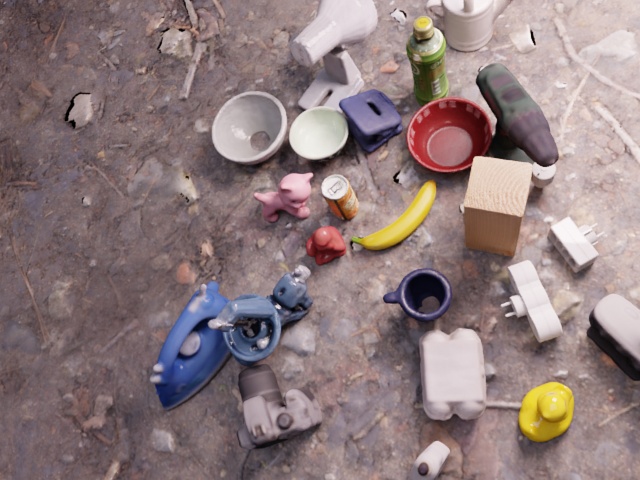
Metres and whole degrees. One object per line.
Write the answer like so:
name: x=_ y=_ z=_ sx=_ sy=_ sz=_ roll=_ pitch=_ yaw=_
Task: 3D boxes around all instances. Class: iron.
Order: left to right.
iron: x=-0.246 y=0.198 z=1.061 sx=0.118 sy=0.142 sz=0.258 roll=26 pitch=80 yaw=22

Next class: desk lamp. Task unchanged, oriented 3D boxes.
desk lamp: x=0.026 y=-0.375 z=1.146 sx=0.117 sy=0.214 sz=0.203 roll=32 pitch=82 yaw=23

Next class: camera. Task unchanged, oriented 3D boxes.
camera: x=-0.087 y=0.286 z=1.010 sx=0.143 sy=0.101 sz=0.136 roll=-23 pitch=67 yaw=7

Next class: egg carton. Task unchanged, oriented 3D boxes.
egg carton: x=0.223 y=0.225 z=0.964 sx=0.107 sy=0.069 sz=0.150 roll=-6 pitch=70 yaw=13

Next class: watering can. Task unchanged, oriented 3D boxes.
watering can: x=0.296 y=-0.472 z=1.117 sx=0.172 sy=0.194 sz=0.101 roll=-22 pitch=67 yaw=7

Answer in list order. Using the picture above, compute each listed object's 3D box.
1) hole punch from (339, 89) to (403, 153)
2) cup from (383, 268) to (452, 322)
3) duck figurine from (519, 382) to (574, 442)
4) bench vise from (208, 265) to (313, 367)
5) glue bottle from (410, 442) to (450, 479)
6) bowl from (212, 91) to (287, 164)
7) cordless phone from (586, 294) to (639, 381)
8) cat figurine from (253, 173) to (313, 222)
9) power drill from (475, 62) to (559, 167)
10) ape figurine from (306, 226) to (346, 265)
hole punch: x=0.103 y=-0.252 z=1.150 sx=0.101 sy=0.091 sz=0.108 roll=-36 pitch=66 yaw=1
cup: x=0.174 y=0.106 z=1.005 sx=0.117 sy=0.095 sz=0.091 roll=-8 pitch=70 yaw=12
duck figurine: x=0.360 y=0.270 z=0.903 sx=0.077 sy=0.086 sz=0.104 roll=39 pitch=85 yaw=23
bench vise: x=-0.112 y=0.118 z=1.009 sx=0.121 sy=0.220 sz=0.207 roll=21 pitch=78 yaw=21
glue bottle: x=0.165 y=0.349 z=0.881 sx=0.037 sy=0.173 sz=0.078 roll=31 pitch=82 yaw=23
bowl: x=-0.140 y=-0.226 z=1.215 sx=0.167 sy=0.075 sz=0.167 roll=-5 pitch=70 yaw=14
cordless phone: x=0.486 y=0.138 z=0.861 sx=0.094 sy=0.185 sz=0.147 roll=-44 pitch=66 yaw=-3
cat figurine: x=-0.068 y=-0.089 z=1.125 sx=0.127 sy=0.118 sz=0.067 roll=-8 pitch=70 yaw=12
power drill: x=0.342 y=-0.186 z=0.999 sx=0.075 sy=0.209 sz=0.229 roll=-24 pitch=67 yaw=6
ape figurine: x=0.010 y=0.004 z=1.086 sx=0.077 sy=0.092 sz=0.076 roll=15 pitch=76 yaw=19
